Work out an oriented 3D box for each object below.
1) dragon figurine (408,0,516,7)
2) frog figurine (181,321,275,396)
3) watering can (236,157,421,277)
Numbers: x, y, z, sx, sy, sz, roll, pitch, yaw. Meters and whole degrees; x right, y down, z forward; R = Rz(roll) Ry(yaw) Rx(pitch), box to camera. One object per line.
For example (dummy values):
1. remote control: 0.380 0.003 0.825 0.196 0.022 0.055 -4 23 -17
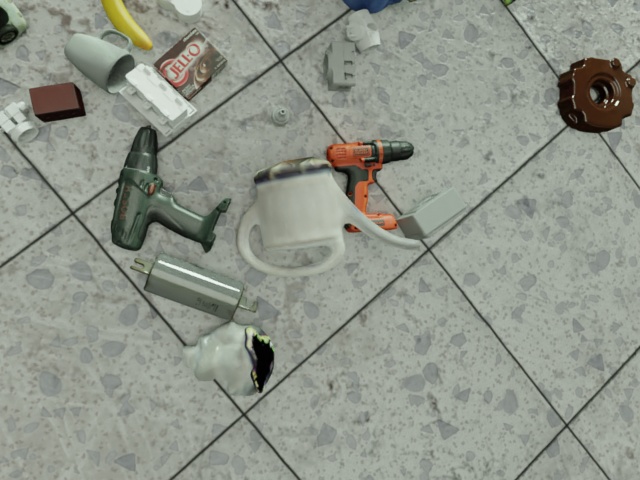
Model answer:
1. dragon figurine: 0.359 -0.612 1.115 0.241 0.413 0.122 31 -8 -17
2. frog figurine: -0.171 0.224 0.962 0.158 0.136 0.124 -12 11 24
3. watering can: 0.003 -0.049 0.980 0.347 0.224 0.104 -9 0 8
